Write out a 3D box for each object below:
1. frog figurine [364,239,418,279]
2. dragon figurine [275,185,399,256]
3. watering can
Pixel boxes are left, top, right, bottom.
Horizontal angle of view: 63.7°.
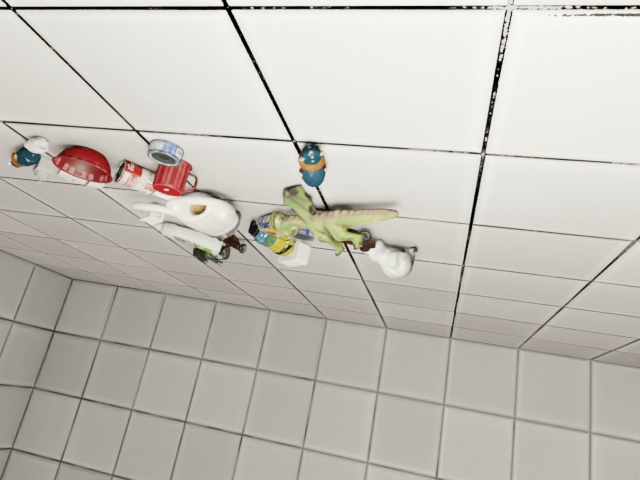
[{"bbox_3d":[0.216,0.062,1.652,0.159,0.122,0.138,6,-176,-21],"label":"frog figurine"},{"bbox_3d":[0.004,-0.071,1.411,0.241,0.125,0.405,29,149,-23],"label":"dragon figurine"},{"bbox_3d":[-0.392,-0.083,1.587,0.347,0.105,0.221,0,160,29],"label":"watering can"}]
